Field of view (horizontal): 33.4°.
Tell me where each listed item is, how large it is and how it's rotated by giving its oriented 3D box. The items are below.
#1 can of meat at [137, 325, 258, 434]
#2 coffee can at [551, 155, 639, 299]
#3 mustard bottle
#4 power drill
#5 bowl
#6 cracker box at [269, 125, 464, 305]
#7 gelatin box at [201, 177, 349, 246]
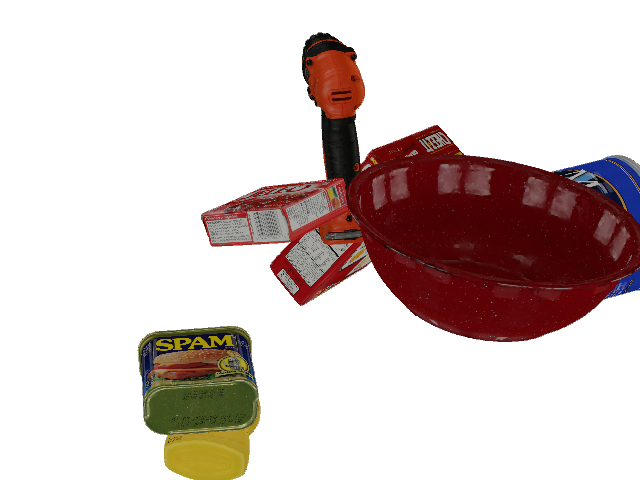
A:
[{"bbox_3d":[-0.106,0.122,0.924,0.102,0.057,0.084,-3,27,-9],"label":"can of meat"},{"bbox_3d":[0.165,0.002,0.777,0.140,0.103,0.103,-14,3,-14],"label":"coffee can"},{"bbox_3d":[-0.123,0.213,1.292,0.096,0.058,0.191,4,24,4],"label":"mustard bottle"},{"bbox_3d":[0.014,-0.103,1.055,0.057,0.188,0.184,-8,24,-1],"label":"power drill"},{"bbox_3d":[0.090,0.008,0.579,0.162,0.055,0.162,6,26,-3],"label":"bowl"},{"bbox_3d":[0.056,-0.032,1.257,0.214,0.072,0.163,-48,-12,35],"label":"cracker box"},{"bbox_3d":[-0.034,-0.022,0.808,0.089,0.030,0.073,-3,17,43],"label":"gelatin box"}]
